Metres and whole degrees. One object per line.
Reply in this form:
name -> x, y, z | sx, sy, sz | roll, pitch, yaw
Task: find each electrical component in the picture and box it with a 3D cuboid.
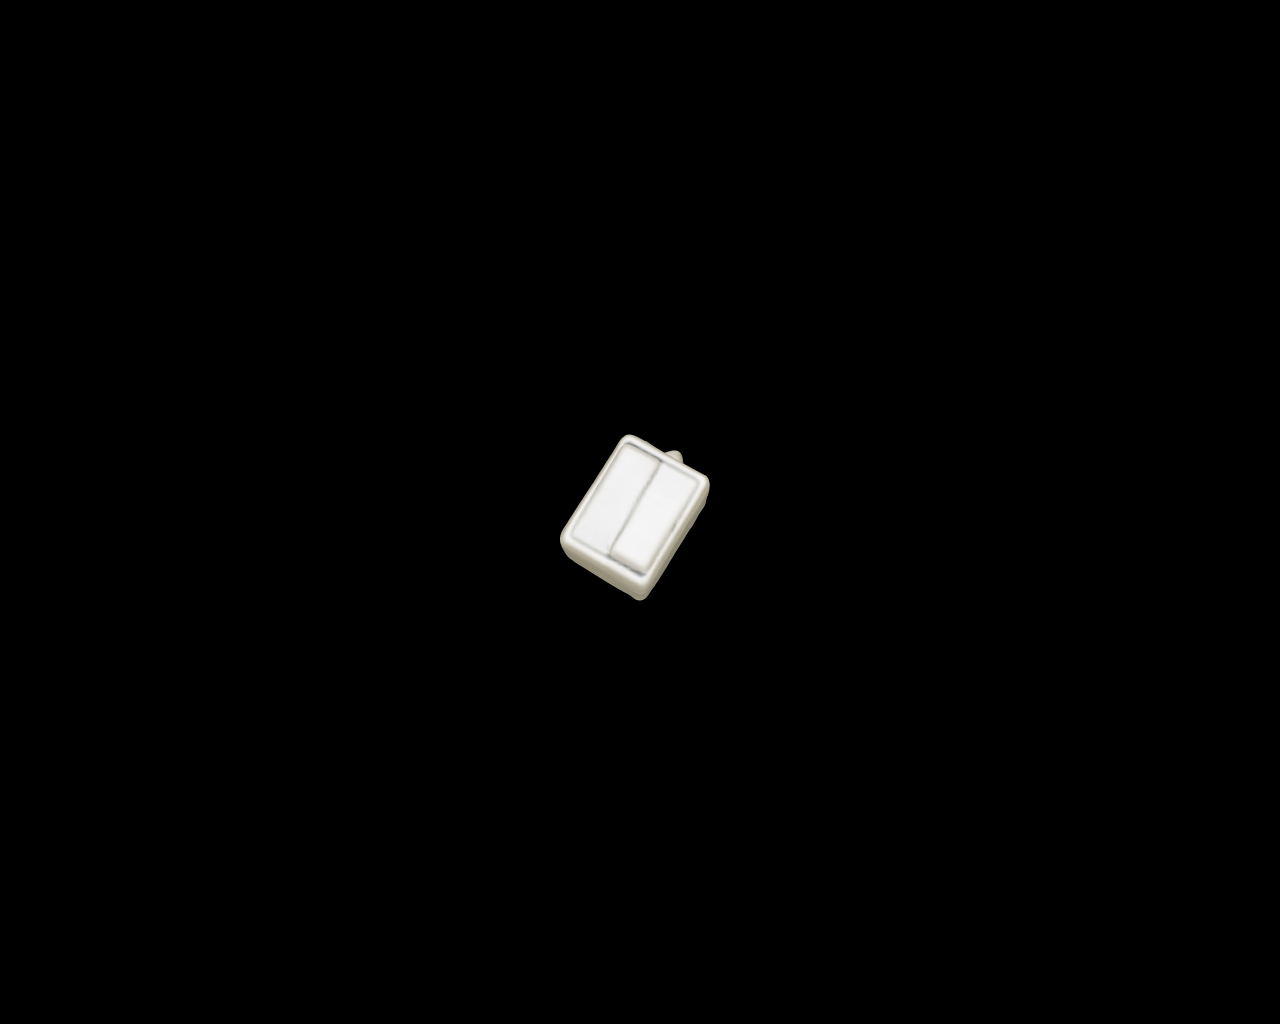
electrical component -> 0.001, -0.003, 0.650 | 0.062, 0.096, 0.061 | 31, -11, 7
